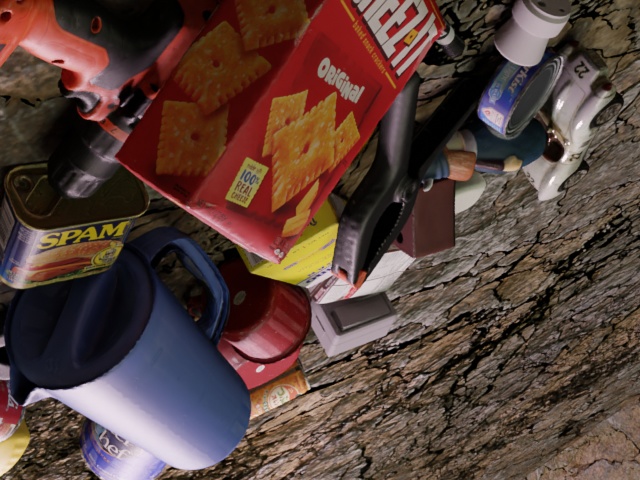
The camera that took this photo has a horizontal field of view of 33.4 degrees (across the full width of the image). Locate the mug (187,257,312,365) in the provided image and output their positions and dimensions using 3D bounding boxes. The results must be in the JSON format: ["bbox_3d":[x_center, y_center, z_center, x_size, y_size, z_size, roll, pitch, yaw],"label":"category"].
[{"bbox_3d":[-0.076,0.066,1.046,0.117,0.093,0.081,2,159,22],"label":"mug"}]

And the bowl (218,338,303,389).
[{"bbox_3d":[-0.075,0.120,1.175,0.162,0.055,0.162,-24,155,-12],"label":"bowl"}]

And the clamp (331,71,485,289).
[{"bbox_3d":[0.070,-0.056,0.913,0.164,0.036,0.210,-16,134,-56],"label":"clamp"}]

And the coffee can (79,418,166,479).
[{"bbox_3d":[-0.184,0.183,1.120,0.102,0.103,0.140,-9,149,-38],"label":"coffee can"}]

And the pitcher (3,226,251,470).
[{"bbox_3d":[-0.144,0.104,0.923,0.149,0.145,0.242,-13,147,15],"label":"pitcher"}]

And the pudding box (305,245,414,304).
[{"bbox_3d":[0.048,0.023,1.143,0.113,0.039,0.090,-10,149,-40],"label":"pudding box"}]

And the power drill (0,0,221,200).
[{"bbox_3d":[-0.162,-0.098,0.653,0.185,0.057,0.187,-46,154,24],"label":"power drill"}]

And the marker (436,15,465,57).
[{"bbox_3d":[0.087,-0.170,0.828,0.020,0.020,0.121,-36,155,14],"label":"marker"}]

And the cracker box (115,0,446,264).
[{"bbox_3d":[-0.015,-0.100,0.691,0.213,0.072,0.164,-55,158,-2],"label":"cracker box"}]

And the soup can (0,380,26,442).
[{"bbox_3d":[-0.315,0.139,0.933,0.068,0.068,0.102,-33,155,9],"label":"soup can"}]

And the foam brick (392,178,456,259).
[{"bbox_3d":[0.096,-0.030,1.035,0.051,0.053,0.078,-19,121,-25],"label":"foam brick"}]

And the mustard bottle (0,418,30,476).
[{"bbox_3d":[-0.371,0.195,0.992,0.096,0.058,0.191,-37,155,23],"label":"mustard bottle"}]

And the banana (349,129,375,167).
[{"bbox_3d":[0.016,-0.096,0.873,0.069,0.037,0.198,-12,151,-35],"label":"banana"}]

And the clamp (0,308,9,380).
[{"bbox_3d":[-0.243,0.097,0.955,0.171,0.039,0.120,-5,127,-38],"label":"clamp"}]

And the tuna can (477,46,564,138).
[{"bbox_3d":[0.177,-0.135,0.945,0.086,0.034,0.086,-45,160,-21],"label":"tuna can"}]

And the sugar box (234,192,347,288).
[{"bbox_3d":[-0.006,0.001,0.992,0.093,0.048,0.176,-29,164,12],"label":"sugar box"}]

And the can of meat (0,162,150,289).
[{"bbox_3d":[-0.189,-0.012,0.790,0.101,0.057,0.084,-11,152,-35],"label":"can of meat"}]
